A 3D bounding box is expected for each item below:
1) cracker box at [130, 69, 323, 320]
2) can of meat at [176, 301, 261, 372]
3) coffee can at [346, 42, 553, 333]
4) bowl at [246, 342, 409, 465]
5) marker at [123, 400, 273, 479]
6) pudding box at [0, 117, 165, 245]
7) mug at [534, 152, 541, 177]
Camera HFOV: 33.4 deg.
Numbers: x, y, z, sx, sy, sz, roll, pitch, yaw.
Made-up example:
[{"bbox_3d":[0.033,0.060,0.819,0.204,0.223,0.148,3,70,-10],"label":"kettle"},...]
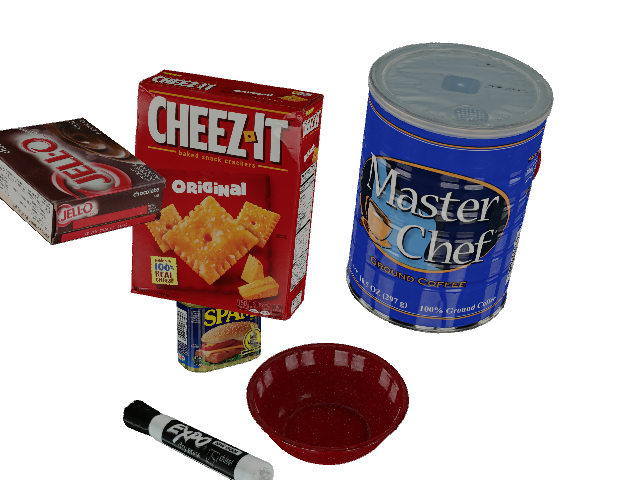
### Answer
[{"bbox_3d":[-0.092,-0.041,1.017,0.164,0.214,0.072,10,22,12],"label":"cracker box"},{"bbox_3d":[-0.115,0.097,1.218,0.101,0.084,0.058,-10,19,-35],"label":"can of meat"},{"bbox_3d":[0.072,-0.031,0.631,0.103,0.140,0.103,4,35,-3],"label":"coffee can"},{"bbox_3d":[0.007,0.173,1.071,0.162,0.055,0.162,0,33,0],"label":"bowl"},{"bbox_3d":[-0.078,0.124,0.652,0.121,0.020,0.020,16,10,38],"label":"marker"},{"bbox_3d":[-0.179,-0.045,0.756,0.089,0.039,0.114,-15,36,-42],"label":"pudding box"},{"bbox_3d":[0.140,-0.075,0.965,0.117,0.081,0.093,4,15,13],"label":"mug"}]
